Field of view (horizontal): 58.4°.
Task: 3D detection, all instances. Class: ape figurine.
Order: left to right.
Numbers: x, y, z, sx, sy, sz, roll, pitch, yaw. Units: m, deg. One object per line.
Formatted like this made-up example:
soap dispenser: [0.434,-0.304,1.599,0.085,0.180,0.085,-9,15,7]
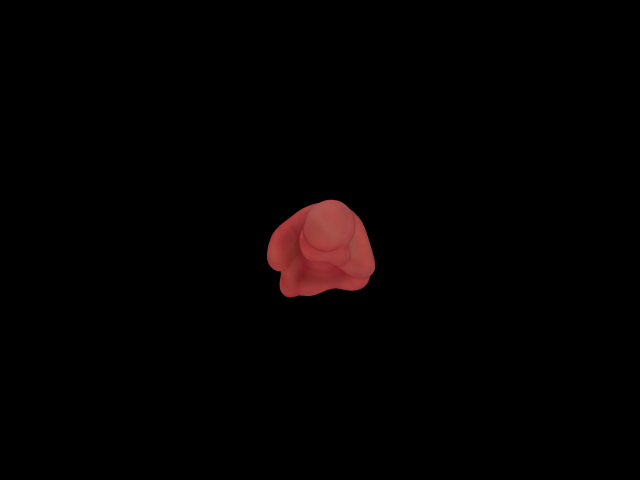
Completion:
ape figurine: [0.004,0.001,0.400,0.077,0.092,0.076,30,71,12]
